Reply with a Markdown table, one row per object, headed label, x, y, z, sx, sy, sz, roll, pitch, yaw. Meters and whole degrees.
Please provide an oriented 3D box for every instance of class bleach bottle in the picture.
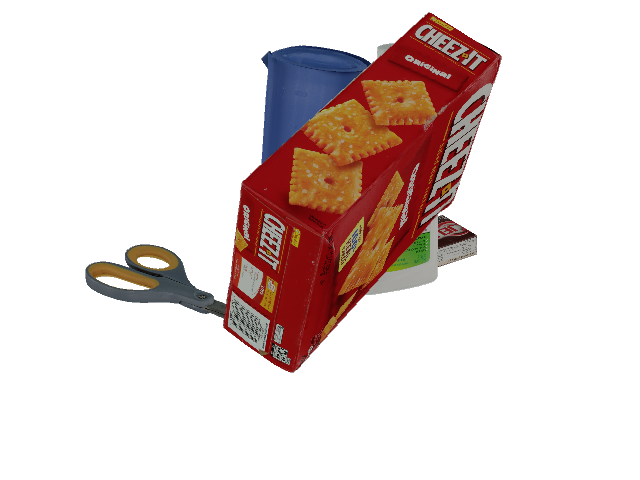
| label | x | y | z | sx | sy | sz | roll | pitch | yaw |
| --- | --- | --- | --- | --- | --- | --- | --- | --- | --- |
| bleach bottle | 0.070 | -0.074 | 1.097 | 0.102 | 0.251 | 0.068 | -10 | 23 | -16 |

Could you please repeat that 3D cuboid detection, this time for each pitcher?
| label | x | y | z | sx | sy | sz | roll | pitch | yaw |
| --- | --- | --- | --- | --- | --- | --- | --- | --- | --- |
| pitcher | -0.006 | -0.122 | 1.384 | 0.144 | 0.243 | 0.149 | 1 | 23 | -17 |

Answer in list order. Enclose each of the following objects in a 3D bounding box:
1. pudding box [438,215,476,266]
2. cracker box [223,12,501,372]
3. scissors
| label | x | y | z | sx | sy | sz | roll | pitch | yaw |
| --- | --- | --- | --- | --- | --- | --- | --- | --- | --- |
| pudding box | 0.165 | 0.005 | 1.605 | 0.113 | 0.039 | 0.090 | -19 | 28 | -22 |
| cracker box | 0.029 | -0.031 | 0.736 | 0.072 | 0.164 | 0.213 | 34 | 55 | 16 |
| scissors | -0.105 | 0.043 | 0.935 | 0.202 | 0.016 | 0.096 | 12 | 29 | 8 |
